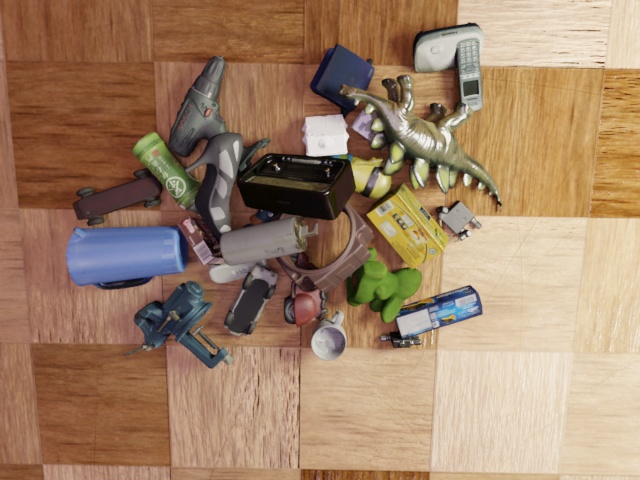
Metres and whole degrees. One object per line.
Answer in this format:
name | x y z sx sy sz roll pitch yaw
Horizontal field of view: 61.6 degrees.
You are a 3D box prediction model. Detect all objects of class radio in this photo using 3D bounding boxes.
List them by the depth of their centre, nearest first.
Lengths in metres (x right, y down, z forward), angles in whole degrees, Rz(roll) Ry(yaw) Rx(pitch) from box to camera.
radio | -0.046 -0.117 1.128 0.230 0.131 0.073 11 135 29

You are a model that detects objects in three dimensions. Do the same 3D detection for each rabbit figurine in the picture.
rabbit figurine | 0.154 0.108 1.234 0.170 0.121 0.159 4 105 -16

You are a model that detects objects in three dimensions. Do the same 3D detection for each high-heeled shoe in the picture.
high-heeled shoe | -0.199 -0.109 1.166 0.145 0.086 0.248 -35 133 -20

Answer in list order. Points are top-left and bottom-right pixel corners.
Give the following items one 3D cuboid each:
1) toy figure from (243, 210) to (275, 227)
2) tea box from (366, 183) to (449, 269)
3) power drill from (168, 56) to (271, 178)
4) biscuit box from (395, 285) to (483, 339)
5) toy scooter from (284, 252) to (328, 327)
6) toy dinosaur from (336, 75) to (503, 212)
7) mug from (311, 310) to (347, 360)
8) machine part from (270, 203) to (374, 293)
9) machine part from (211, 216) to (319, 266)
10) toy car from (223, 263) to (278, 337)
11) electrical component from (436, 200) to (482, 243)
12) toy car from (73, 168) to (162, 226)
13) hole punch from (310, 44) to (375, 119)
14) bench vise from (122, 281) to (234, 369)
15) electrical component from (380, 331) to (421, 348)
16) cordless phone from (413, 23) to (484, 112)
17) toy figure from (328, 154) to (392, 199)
toy figure | -0.151 -0.026 1.234 0.154 0.058 0.064 -47 76 11
tea box | 0.198 -0.030 1.211 0.098 0.068 0.169 -33 102 33
power drill | -0.212 -0.254 1.180 0.207 0.086 0.232 36 101 -10
biscuit box | 0.277 0.168 1.268 0.203 0.063 0.059 -18 100 3
toy scooter | -0.018 0.114 1.254 0.135 0.075 0.183 -1 97 3
toy dinosaur | 0.238 -0.206 1.156 0.471 0.105 0.198 21 90 -19
mug | 0.022 0.213 1.256 0.081 0.107 0.109 19 96 -5
machine part | -0.002 -0.004 1.173 0.201 0.087 0.202 -39 61 3
machine part | -0.118 0.004 1.122 0.243 0.079 0.079 -11 101 16
toy car | -0.163 0.146 1.258 0.073 0.056 0.201 24 116 -11
electrical component | 0.315 -0.044 1.234 0.078 0.045 0.102 -39 98 9
toy car | -0.459 -0.096 1.226 0.202 0.053 0.089 -20 96 0
hole punch | 0.050 -0.347 1.157 0.116 0.092 0.142 26 97 -8
bench vise | -0.311 0.221 1.255 0.240 0.129 0.223 42 98 0
electrical component | 0.191 0.238 1.281 0.094 0.063 0.021 -3 101 2
cordless phone | 0.278 -0.360 1.156 0.147 0.089 0.184 -10 106 2
toy figure | 0.071 -0.146 1.199 0.180 0.082 0.089 9 97 -3
